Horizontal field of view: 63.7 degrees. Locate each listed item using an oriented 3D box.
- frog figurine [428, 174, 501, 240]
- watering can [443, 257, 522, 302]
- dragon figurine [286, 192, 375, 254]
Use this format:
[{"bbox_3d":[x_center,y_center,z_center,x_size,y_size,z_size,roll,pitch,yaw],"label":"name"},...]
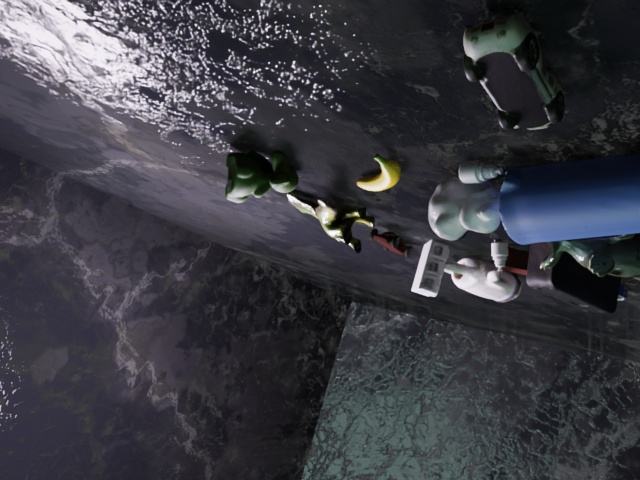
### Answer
[{"bbox_3d":[0.267,-0.058,0.950,0.137,0.123,0.160,-45,0,7],"label":"frog figurine"},{"bbox_3d":[0.489,0.115,1.502,0.223,0.104,0.348,20,-2,-14],"label":"watering can"},{"bbox_3d":[0.004,-0.071,1.412,0.244,0.123,0.405,20,-10,30],"label":"dragon figurine"}]
